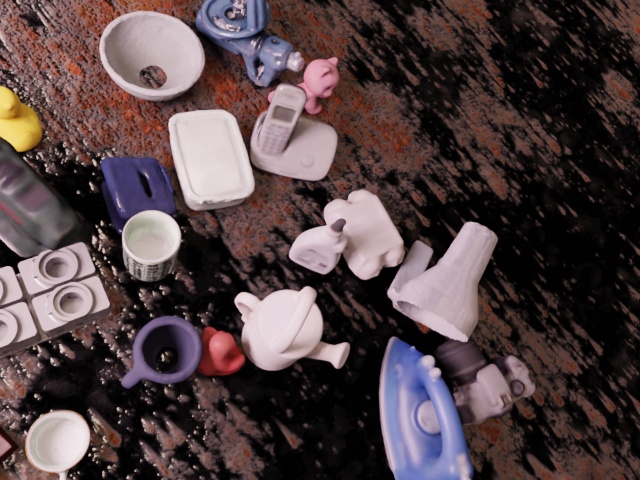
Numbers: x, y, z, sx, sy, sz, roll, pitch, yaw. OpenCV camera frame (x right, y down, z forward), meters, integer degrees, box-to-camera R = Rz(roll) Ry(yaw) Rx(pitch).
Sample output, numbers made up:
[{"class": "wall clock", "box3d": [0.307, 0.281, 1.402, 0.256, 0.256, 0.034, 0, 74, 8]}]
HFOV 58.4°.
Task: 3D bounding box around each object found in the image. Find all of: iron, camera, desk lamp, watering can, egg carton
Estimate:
[{"class": "iron", "box3d": [0.167, 0.262, 0.870, 0.119, 0.141, 0.258, -7, 72, -21]}, {"class": "camera", "box3d": [0.267, 0.219, 0.944, 0.143, 0.100, 0.137, -21, 78, -25]}, {"class": "desk lamp", "box3d": [0.191, 0.067, 0.913, 0.118, 0.213, 0.203, 32, 63, -4]}, {"class": "watering can", "box3d": [-0.039, 0.125, 0.822, 0.173, 0.193, 0.101, 12, 66, -14]}, {"class": "egg carton", "box3d": [0.074, -0.010, 0.983, 0.107, 0.069, 0.150, -25, 80, -25]}]

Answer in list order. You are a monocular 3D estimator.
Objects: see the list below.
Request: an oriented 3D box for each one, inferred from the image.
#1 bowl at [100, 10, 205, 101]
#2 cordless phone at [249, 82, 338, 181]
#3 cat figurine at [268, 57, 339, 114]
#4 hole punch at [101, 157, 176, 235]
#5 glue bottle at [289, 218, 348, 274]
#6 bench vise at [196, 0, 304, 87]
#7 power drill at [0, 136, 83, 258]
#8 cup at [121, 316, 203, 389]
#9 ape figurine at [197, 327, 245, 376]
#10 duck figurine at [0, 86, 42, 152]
[{"class": "bowl", "box3d": [-0.282, -0.297, 0.968, 0.168, 0.074, 0.167, 7, 68, -16]}, {"class": "cordless phone", "box3d": [-0.032, -0.181, 0.947, 0.148, 0.184, 0.094, 9, 67, -15]}, {"class": "cat figurine", "box3d": [-0.020, -0.279, 1.027, 0.128, 0.117, 0.067, -23, 79, -25]}, {"class": "hole punch", "box3d": [-0.276, -0.077, 0.876, 0.101, 0.091, 0.108, -19, 77, -24]}, {"class": "glue bottle", "box3d": [0.008, 0.003, 0.897, 0.078, 0.173, 0.037, 26, 64, -7]}, {"class": "bench vise", "box3d": [-0.106, -0.385, 0.981, 0.208, 0.219, 0.121, 21, 65, -10]}, {"class": "power drill", "box3d": [-0.413, -0.061, 0.757, 0.229, 0.208, 0.076, 39, 63, -1]}, {"class": "cup", "box3d": [-0.223, 0.169, 0.798, 0.118, 0.094, 0.091, -40, 86, -27]}, {"class": "ape figurine", "box3d": [-0.146, 0.159, 0.830, 0.076, 0.092, 0.078, -24, 79, -25]}, {"class": "duck figurine", "box3d": [-0.466, -0.189, 0.856, 0.078, 0.086, 0.104, -41, 86, -27]}]
